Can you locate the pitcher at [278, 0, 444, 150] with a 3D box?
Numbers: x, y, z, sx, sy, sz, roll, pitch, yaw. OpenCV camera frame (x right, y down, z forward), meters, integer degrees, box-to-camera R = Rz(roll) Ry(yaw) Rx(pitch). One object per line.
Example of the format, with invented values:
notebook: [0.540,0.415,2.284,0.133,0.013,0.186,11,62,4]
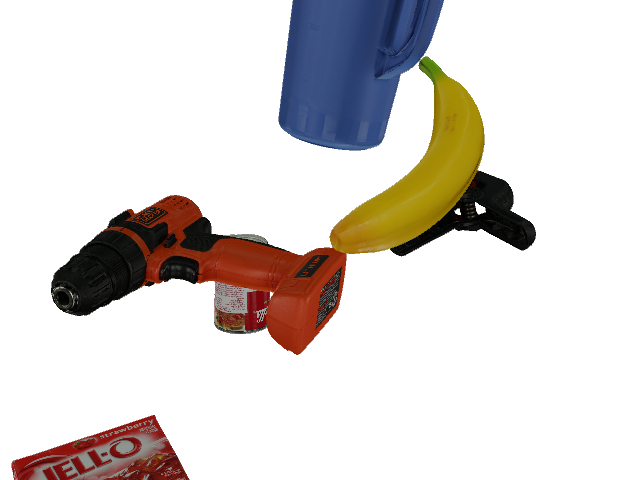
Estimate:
pitcher: [0.038,-0.212,1.024,0.145,0.243,0.149,11,18,0]

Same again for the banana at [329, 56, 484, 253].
banana: [0.070,-0.050,0.729,0.070,0.197,0.037,19,-41,10]

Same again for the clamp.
clamp: [0.137,-0.026,0.933,0.120,0.039,0.171,6,25,20]

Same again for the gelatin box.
gelatin box: [-0.124,0.141,0.606,0.089,0.030,0.073,-15,28,-19]

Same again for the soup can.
soup can: [-0.093,0.050,1.256,0.068,0.102,0.068,-1,19,0]

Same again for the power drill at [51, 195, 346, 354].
power drill: [-0.087,0.027,0.813,0.188,0.057,0.184,17,27,16]
